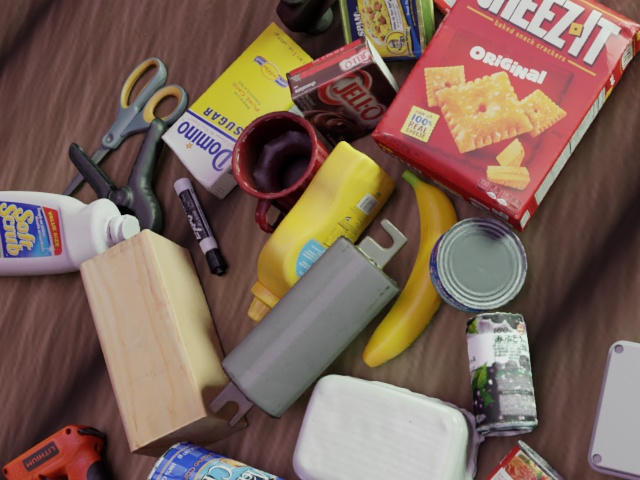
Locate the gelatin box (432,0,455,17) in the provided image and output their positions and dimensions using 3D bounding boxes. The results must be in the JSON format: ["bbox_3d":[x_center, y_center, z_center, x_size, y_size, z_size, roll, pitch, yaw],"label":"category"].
[{"bbox_3d":[0.169,-0.249,1.084,0.089,0.030,0.073,-41,62,6],"label":"gelatin box"}]

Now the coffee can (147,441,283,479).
[{"bbox_3d":[-0.084,0.258,0.992,0.140,0.102,0.103,15,80,26],"label":"coffee can"}]

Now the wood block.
[{"bbox_3d":[-0.160,0.106,1.078,0.090,0.090,0.206,-27,66,14],"label":"wood block"}]

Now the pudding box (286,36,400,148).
[{"bbox_3d":[0.029,-0.145,1.063,0.090,0.113,0.039,-22,63,15],"label":"pudding box"}]

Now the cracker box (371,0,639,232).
[{"bbox_3d":[0.175,-0.141,1.006,0.164,0.072,0.214,33,91,16],"label":"cracker box"}]

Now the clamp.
[{"bbox_3d":[-0.206,-0.052,1.173,0.120,0.039,0.171,-25,74,19],"label":"clamp"}]

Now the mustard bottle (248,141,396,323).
[{"bbox_3d":[-0.007,0.001,1.043,0.058,0.096,0.191,36,90,27],"label":"mustard bottle"}]

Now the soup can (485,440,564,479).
[{"bbox_3d":[0.163,0.233,0.915,0.102,0.068,0.069,-49,63,4],"label":"soup can"}]

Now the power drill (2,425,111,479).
[{"bbox_3d":[-0.252,0.298,1.078,0.184,0.057,0.188,-33,67,7],"label":"power drill"}]

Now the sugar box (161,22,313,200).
[{"bbox_3d":[-0.078,-0.138,1.145,0.176,0.048,0.093,-45,63,3],"label":"sugar box"}]

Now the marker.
[{"bbox_3d":[-0.127,-0.013,1.142,0.020,0.020,0.121,-31,65,11],"label":"marker"}]

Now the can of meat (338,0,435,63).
[{"bbox_3d":[0.069,-0.230,1.084,0.084,0.057,0.102,-1,116,20],"label":"can of meat"}]

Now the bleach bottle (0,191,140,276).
[{"bbox_3d":[-0.300,-0.013,1.166,0.251,0.068,0.102,-4,78,32],"label":"bleach bottle"}]

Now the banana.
[{"bbox_3d":[0.094,0.031,1.026,0.070,0.037,0.198,6,76,34],"label":"banana"}]

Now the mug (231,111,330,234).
[{"bbox_3d":[-0.034,-0.062,1.082,0.093,0.081,0.117,11,78,26],"label":"mug"}]

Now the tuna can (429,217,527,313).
[{"bbox_3d":[0.145,0.024,0.986,0.086,0.034,0.086,2,79,-8],"label":"tuna can"}]

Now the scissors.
[{"bbox_3d":[-0.220,-0.113,1.214,0.096,0.016,0.202,25,85,27],"label":"scissors"}]
